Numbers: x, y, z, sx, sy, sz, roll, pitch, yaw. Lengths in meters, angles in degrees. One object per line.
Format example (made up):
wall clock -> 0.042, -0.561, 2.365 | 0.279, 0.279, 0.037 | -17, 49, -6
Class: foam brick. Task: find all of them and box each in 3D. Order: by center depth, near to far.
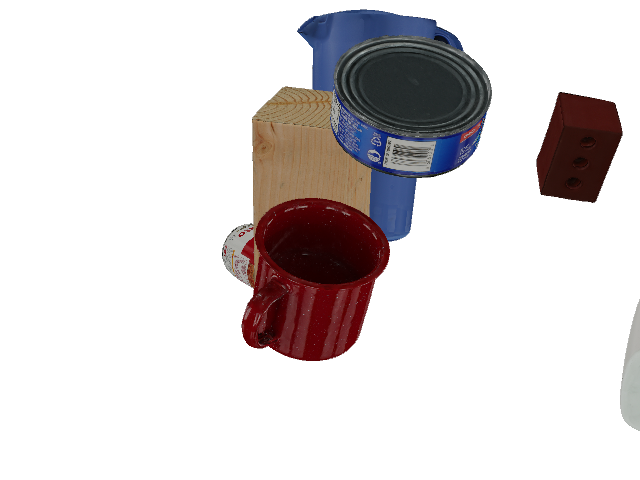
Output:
foam brick -> 0.227, -0.082, 0.943 | 0.053, 0.078, 0.051 | 9, 40, -1

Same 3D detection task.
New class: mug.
mug -> -0.012, 0.036, 0.742 | 0.093, 0.082, 0.117 | 32, 45, 22

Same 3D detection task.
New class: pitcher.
pitcher -> 0.061, -0.125, 1.156 | 0.149, 0.243, 0.144 | 7, 10, 25

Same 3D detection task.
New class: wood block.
wood block -> -0.007, -0.026, 0.984 | 0.091, 0.206, 0.090 | 9, 29, 14

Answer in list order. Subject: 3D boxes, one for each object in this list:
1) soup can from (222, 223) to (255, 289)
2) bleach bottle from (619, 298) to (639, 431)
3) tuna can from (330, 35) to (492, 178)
soup can -> -0.060, 0.024, 1.190 | 0.068, 0.068, 0.102 | 0, 13, -28
bleach bottle -> 0.277, 0.061, 0.759 | 0.103, 0.068, 0.250 | 11, 22, 19
tuna can -> 0.048, -0.074, 0.584 | 0.086, 0.086, 0.034 | 0, -43, -7
